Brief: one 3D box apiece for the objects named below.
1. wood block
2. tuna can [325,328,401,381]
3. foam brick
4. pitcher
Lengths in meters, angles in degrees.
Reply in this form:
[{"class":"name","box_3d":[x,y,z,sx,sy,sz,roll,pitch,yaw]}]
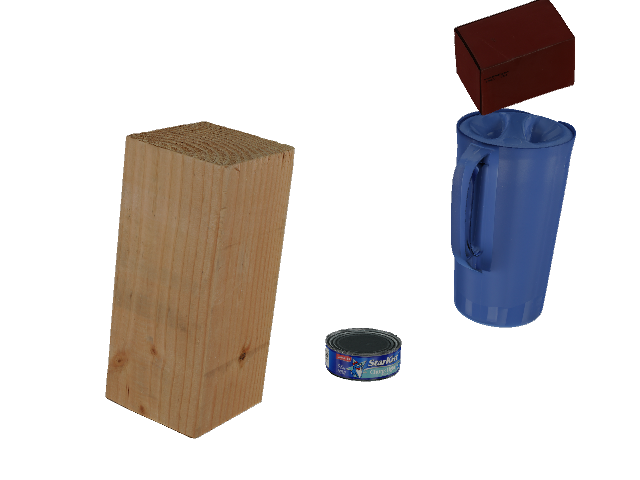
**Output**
[{"class":"wood block","box_3d":[-0.090,0.026,0.788,0.090,0.206,0.090,19,21,28]},{"class":"tuna can","box_3d":[0.048,0.128,1.197,0.086,0.034,0.086,1,14,0]},{"class":"foam brick","box_3d":[0.148,-0.141,0.815,0.078,0.051,0.053,-18,-37,-4]},{"class":"pitcher","box_3d":[0.211,-0.021,1.244,0.149,0.243,0.145,-1,25,-5]}]
